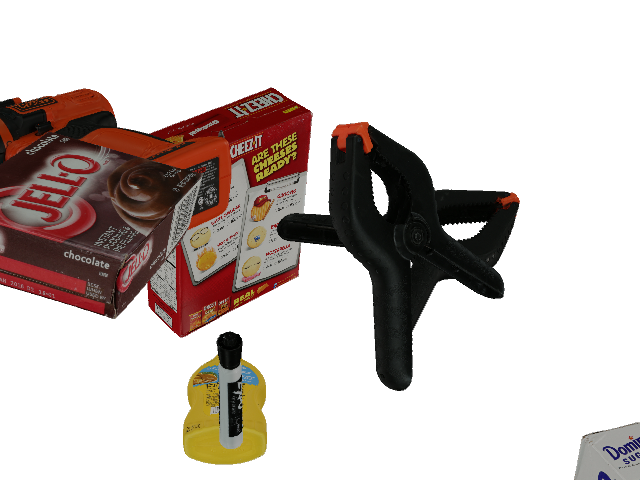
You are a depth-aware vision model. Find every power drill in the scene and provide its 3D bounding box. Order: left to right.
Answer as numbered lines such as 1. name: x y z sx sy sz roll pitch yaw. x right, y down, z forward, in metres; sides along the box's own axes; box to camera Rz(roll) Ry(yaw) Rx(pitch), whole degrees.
1. power drill: -0.169 -0.051 0.717 0.188 0.057 0.184 20 32 32

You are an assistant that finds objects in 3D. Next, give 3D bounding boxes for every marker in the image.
1. marker: -0.068 0.114 0.809 0.020 0.121 0.020 2 42 -2

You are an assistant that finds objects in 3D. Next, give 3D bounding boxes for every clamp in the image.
1. clamp: 0.047 0.008 0.686 0.039 0.171 0.120 -10 33 50
2. clamp: 0.089 0.012 0.901 0.209 0.036 0.165 -16 50 -21

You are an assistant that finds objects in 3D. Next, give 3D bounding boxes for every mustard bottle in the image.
1. mustard bottle: -0.114 0.191 1.294 0.096 0.058 0.191 -2 27 -2

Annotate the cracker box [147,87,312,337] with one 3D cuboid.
1. cracker box: -0.096 -0.029 1.077 0.163 0.214 0.072 -27 47 -34

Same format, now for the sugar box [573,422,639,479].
1. sugar box: 0.180 0.175 0.501 0.048 0.093 0.176 -9 28 -21

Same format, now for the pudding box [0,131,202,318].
1. pudding box: -0.119 -0.011 0.526 0.090 0.039 0.113 17 24 6
